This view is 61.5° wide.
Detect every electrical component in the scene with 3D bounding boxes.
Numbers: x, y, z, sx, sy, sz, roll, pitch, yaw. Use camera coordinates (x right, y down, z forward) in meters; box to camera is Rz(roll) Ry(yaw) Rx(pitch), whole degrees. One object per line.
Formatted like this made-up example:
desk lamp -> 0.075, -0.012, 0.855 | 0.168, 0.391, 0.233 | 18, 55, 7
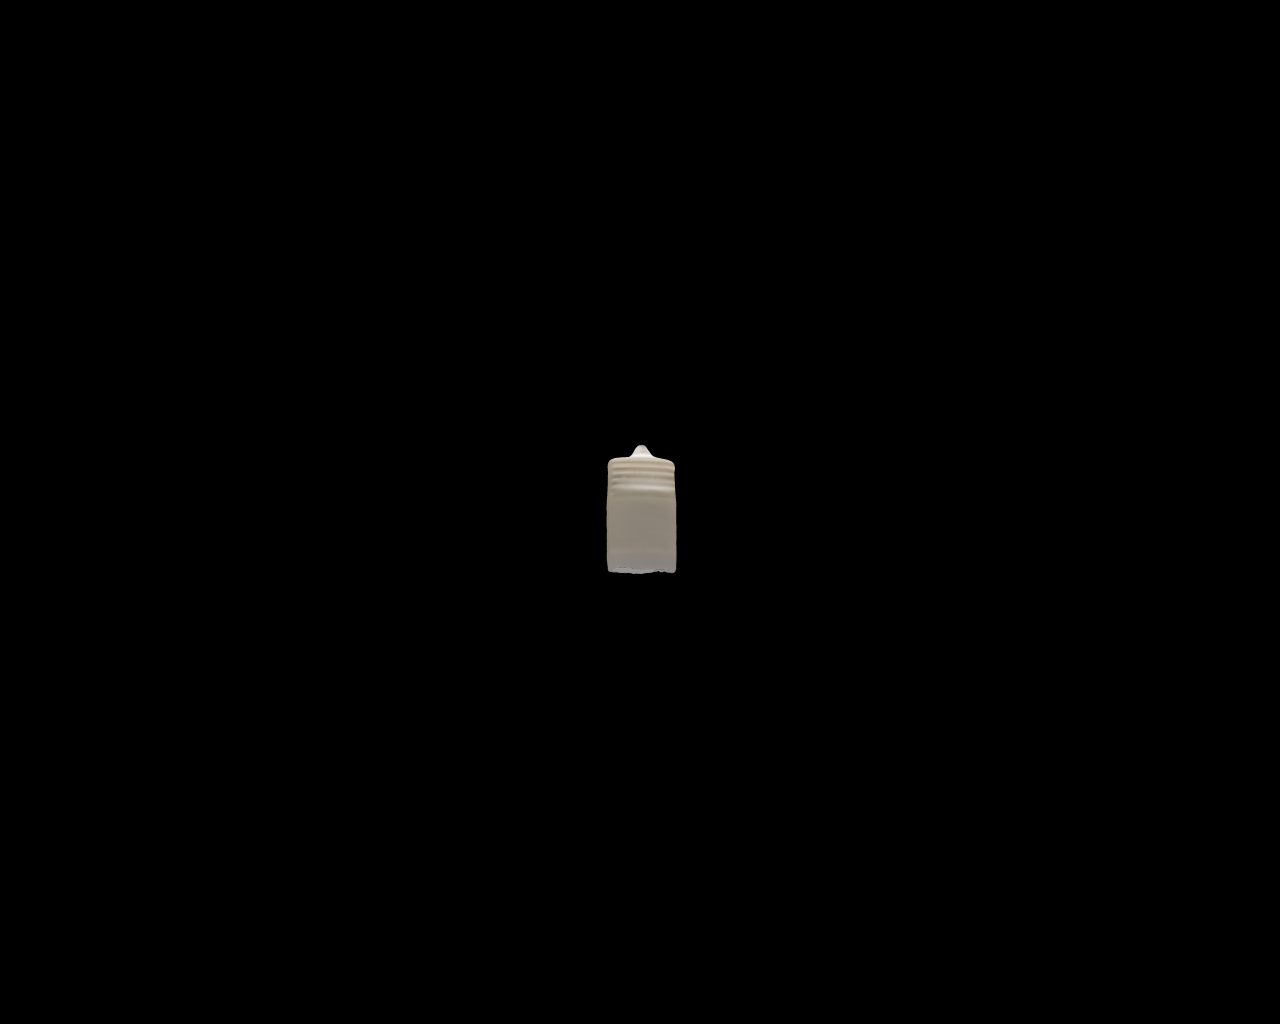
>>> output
electrical component -> 0.001, -0.003, 0.650 | 0.043, 0.081, 0.043 | 0, -7, 0
